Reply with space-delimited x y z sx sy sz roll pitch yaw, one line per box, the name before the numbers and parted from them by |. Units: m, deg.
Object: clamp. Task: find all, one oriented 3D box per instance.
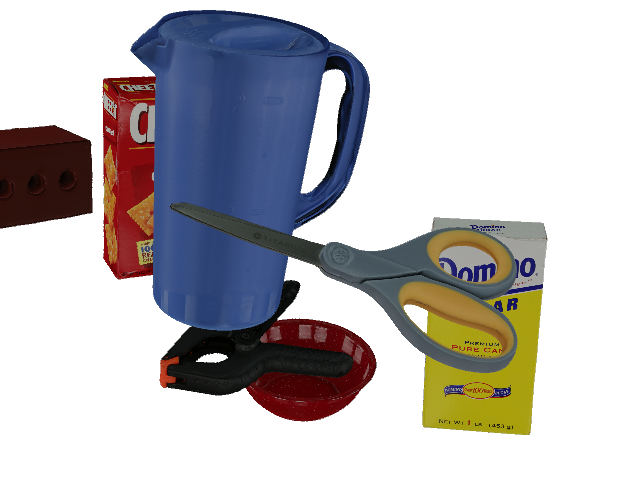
clamp | -0.067 0.090 0.971 0.171 0.039 0.120 -7 37 -20

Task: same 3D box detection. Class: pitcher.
pitcher | -0.063 -0.055 0.857 0.149 0.243 0.144 19 27 23

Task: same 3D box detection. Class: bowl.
bowl | -0.020 0.151 1.184 0.162 0.055 0.162 3 28 -2

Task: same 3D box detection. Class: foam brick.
foam brick | -0.198 -0.043 0.705 0.078 0.053 0.051 -13 25 -38

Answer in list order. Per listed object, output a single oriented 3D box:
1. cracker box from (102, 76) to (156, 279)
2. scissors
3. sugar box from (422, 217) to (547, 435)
cracker box | -0.156 -0.072 1.190 0.164 0.214 0.072 -6 26 -25
scissors | 0.025 0.002 0.596 0.202 0.096 0.016 31 -36 9
sugar box | 0.134 0.072 0.884 0.093 0.176 0.048 2 21 7
